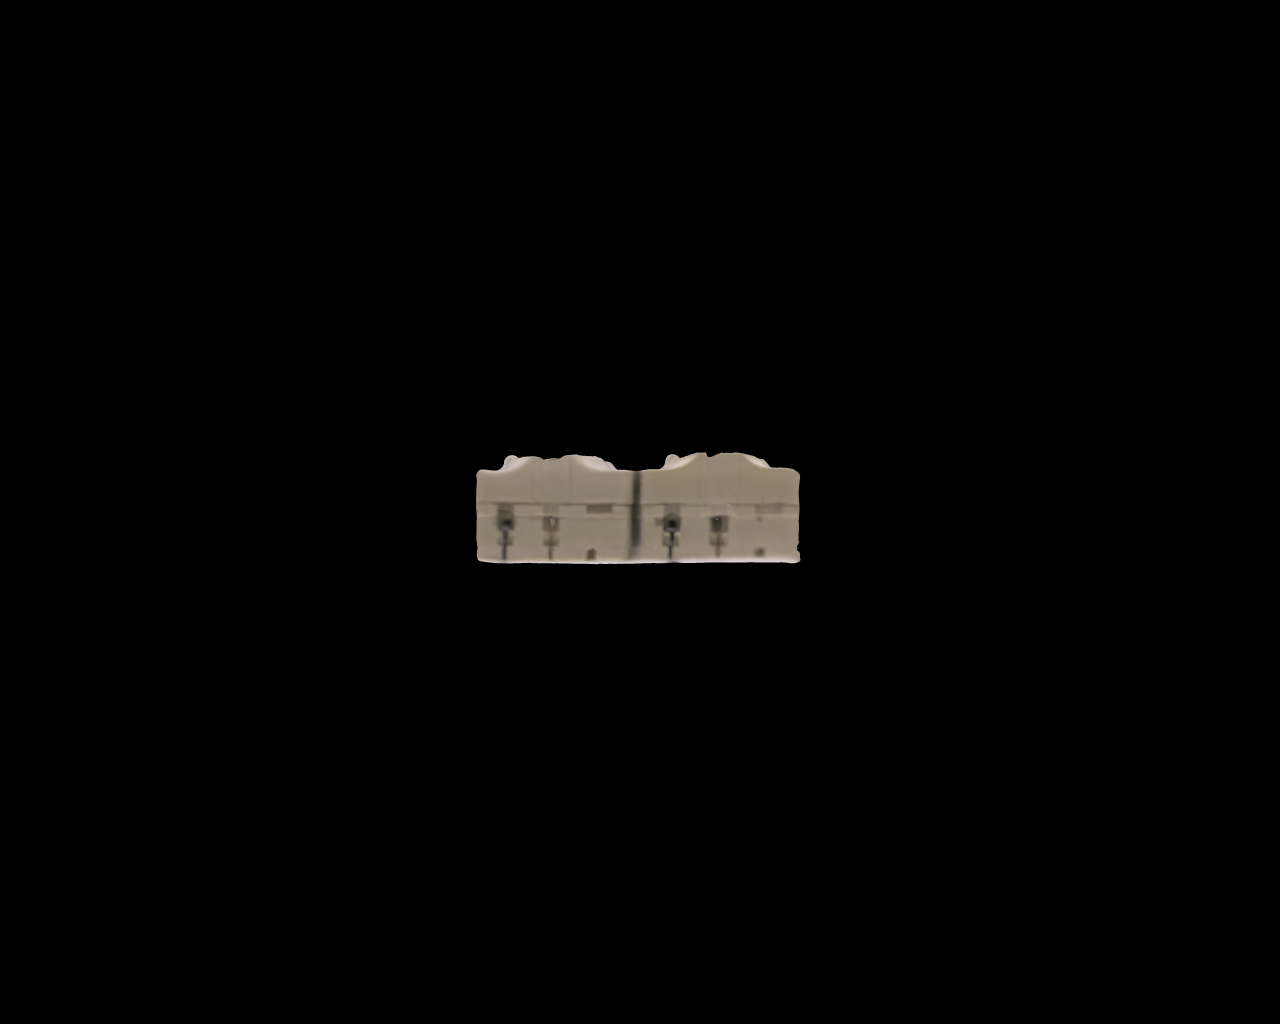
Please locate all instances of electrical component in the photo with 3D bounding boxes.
[{"bbox_3d":[0.001,-0.003,0.650,0.186,0.060,0.105,0,0,4],"label":"electrical component"}]
